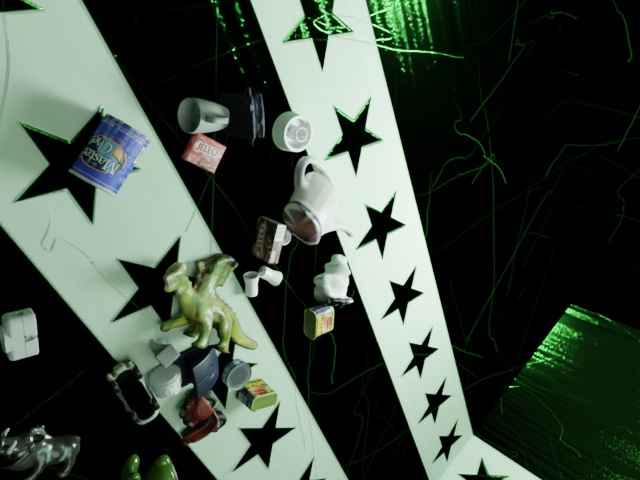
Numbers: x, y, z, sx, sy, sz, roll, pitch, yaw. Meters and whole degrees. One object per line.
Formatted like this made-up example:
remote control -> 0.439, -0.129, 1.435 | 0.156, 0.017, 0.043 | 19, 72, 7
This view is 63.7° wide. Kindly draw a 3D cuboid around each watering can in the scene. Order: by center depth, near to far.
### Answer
watering can -> 0.005, -0.075, 1.494 | 0.341, 0.104, 0.229 | 60, 44, -34

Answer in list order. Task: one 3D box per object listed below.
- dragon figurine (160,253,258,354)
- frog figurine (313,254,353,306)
dragon figurine -> -0.270, 0.159, 1.361 | 0.406, 0.122, 0.244 | 26, 80, -54
frog figurine -> 0.037, 0.128, 1.647 | 0.137, 0.121, 0.162 | 5, 67, -36
